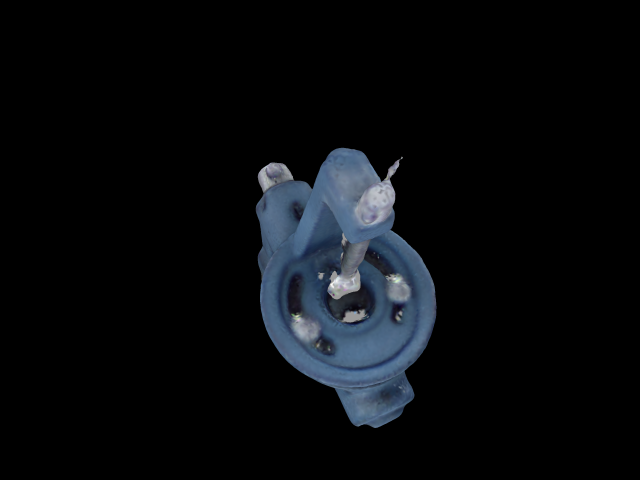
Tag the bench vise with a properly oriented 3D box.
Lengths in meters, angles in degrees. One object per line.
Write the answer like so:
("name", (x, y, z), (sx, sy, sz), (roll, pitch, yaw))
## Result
("bench vise", (-0.005, 0.008, 0.395), (0.122, 0.220, 0.206), (-37, 60, -25))
